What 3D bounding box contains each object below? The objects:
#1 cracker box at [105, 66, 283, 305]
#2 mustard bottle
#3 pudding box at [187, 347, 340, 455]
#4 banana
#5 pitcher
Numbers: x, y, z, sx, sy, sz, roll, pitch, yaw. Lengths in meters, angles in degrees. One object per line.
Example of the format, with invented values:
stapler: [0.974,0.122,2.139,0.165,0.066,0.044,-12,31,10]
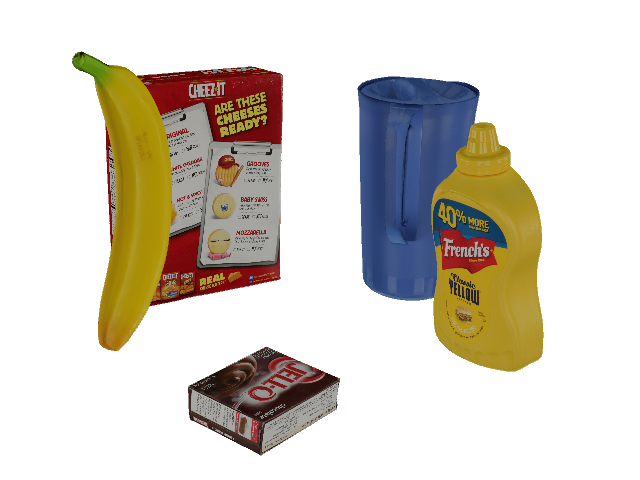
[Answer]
cracker box: [-0.122,-0.055,1.041,0.163,0.214,0.072,-11,21,-32]
mustard bottle: [0.129,0.002,0.834,0.058,0.192,0.096,-20,27,-32]
pudding box: [-0.051,0.143,0.969,0.090,0.039,0.113,18,27,34]
banana: [-0.125,-0.028,0.690,0.069,0.198,0.037,-20,26,-41]
pitcher: [0.102,-0.056,1.202,0.149,0.243,0.145,-11,24,-27]
